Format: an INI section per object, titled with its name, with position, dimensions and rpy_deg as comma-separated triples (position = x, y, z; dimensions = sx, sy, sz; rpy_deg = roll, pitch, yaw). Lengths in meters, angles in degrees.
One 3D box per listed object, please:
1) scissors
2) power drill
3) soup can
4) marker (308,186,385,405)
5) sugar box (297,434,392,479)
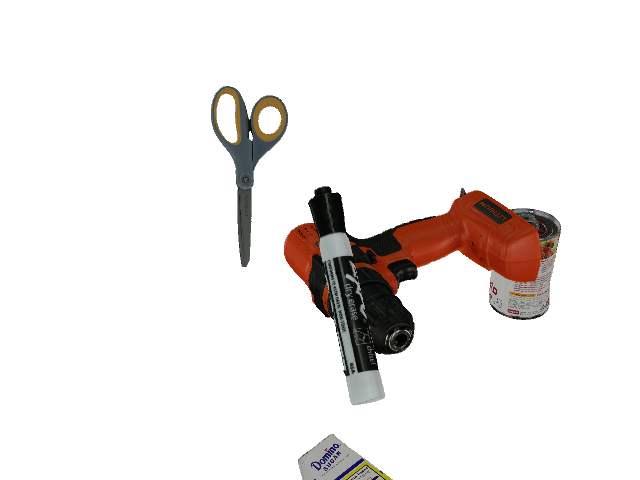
[scissors]
position = -0.068, -0.078, 1.190
dimensions = 0.096, 0.202, 0.016
rpy_deg = -14, -5, -16
[power drill]
position = 0.082, 0.021, 0.873
dimensions = 0.187, 0.057, 0.185
rpy_deg = -13, 30, -21
[soup can]
position = 0.219, 0.025, 1.150
dimensions = 0.068, 0.102, 0.068
rpy_deg = 0, 30, 0
[marker]
position = 0.013, 0.029, 0.583
dimensions = 0.020, 0.121, 0.020
rpy_deg = -12, -13, -3
[sugar box]
position = 0.058, 0.233, 0.830
dimensions = 0.048, 0.093, 0.176
rpy_deg = -35, 39, -27
